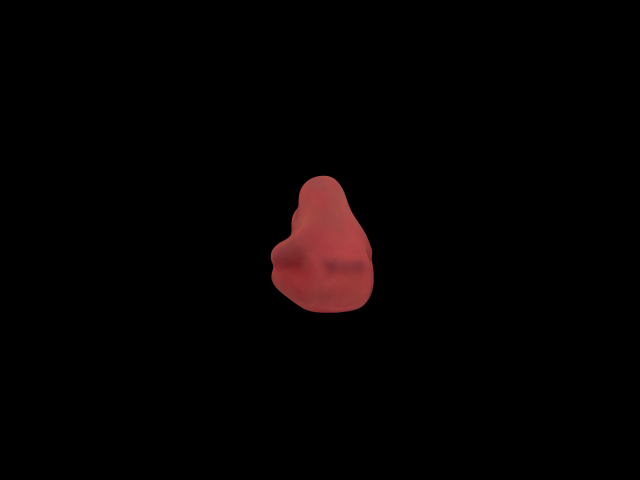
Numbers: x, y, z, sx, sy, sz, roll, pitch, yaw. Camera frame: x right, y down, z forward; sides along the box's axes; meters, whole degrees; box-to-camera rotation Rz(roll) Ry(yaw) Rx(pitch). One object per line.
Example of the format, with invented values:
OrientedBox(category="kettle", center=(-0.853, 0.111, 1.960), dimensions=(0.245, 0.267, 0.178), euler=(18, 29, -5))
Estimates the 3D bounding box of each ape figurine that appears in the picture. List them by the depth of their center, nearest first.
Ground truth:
OrientedBox(category="ape figurine", center=(0.004, 0.001, 0.400), dimensions=(0.078, 0.092, 0.076), euler=(-1, 5, -15))
